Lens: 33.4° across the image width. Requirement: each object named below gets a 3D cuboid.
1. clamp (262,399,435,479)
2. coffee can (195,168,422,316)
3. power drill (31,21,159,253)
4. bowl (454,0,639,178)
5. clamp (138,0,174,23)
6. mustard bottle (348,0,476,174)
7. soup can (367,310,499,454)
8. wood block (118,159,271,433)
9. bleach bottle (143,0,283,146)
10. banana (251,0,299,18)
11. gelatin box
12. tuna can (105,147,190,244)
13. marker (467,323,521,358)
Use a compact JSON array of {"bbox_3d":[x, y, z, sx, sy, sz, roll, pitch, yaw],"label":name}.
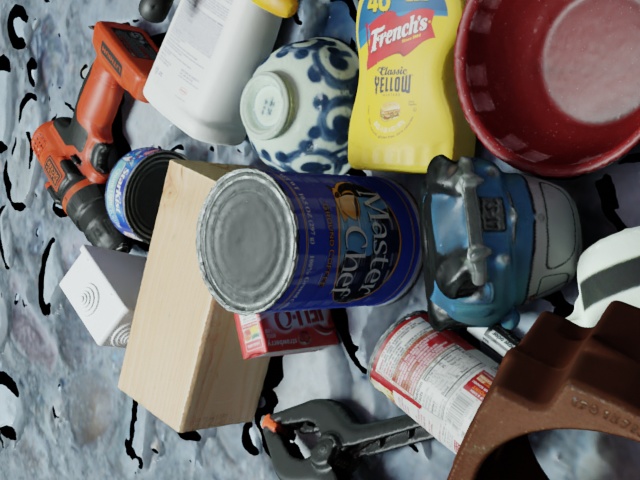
[{"bbox_3d":[0.012,0.176,0.815,0.172,0.039,0.120,1,56,48],"label":"clamp"},{"bbox_3d":[-0.005,0.001,0.783,0.103,0.140,0.103,0,90,43],"label":"coffee can"},{"bbox_3d":[-0.203,-0.099,1.023,0.185,0.057,0.188,52,122,30],"label":"power drill"},{"bbox_3d":[0.166,-0.119,0.680,0.162,0.055,0.162,0,91,43],"label":"bowl"},{"bbox_3d":[-0.107,-0.282,0.911,0.210,0.036,0.164,-59,20,19],"label":"clamp"},{"bbox_3d":[0.069,-0.144,0.769,0.096,0.058,0.191,6,94,43],"label":"mustard bottle"},{"bbox_3d":[0.091,0.103,0.743,0.102,0.068,0.068,36,114,37],"label":"soup can"},{"bbox_3d":[-0.089,0.045,0.897,0.091,0.090,0.206,26,107,40],"label":"wood block"},{"bbox_3d":[-0.062,-0.211,0.891,0.103,0.067,0.251,40,114,34],"label":"bleach bottle"},{"bbox_3d":[-0.062,-0.261,0.831,0.070,0.037,0.198,-14,82,35],"label":"banana"},{"bbox_3d":[-0.028,0.053,0.840,0.030,0.089,0.073,-22,76,38],"label":"gelatin box"},{"bbox_3d":[-0.149,-0.040,0.955,0.034,0.085,0.086,15,100,44],"label":"tuna can"},{"bbox_3d":[0.149,0.088,0.723,0.121,0.020,0.020,39,116,36],"label":"marker"}]
